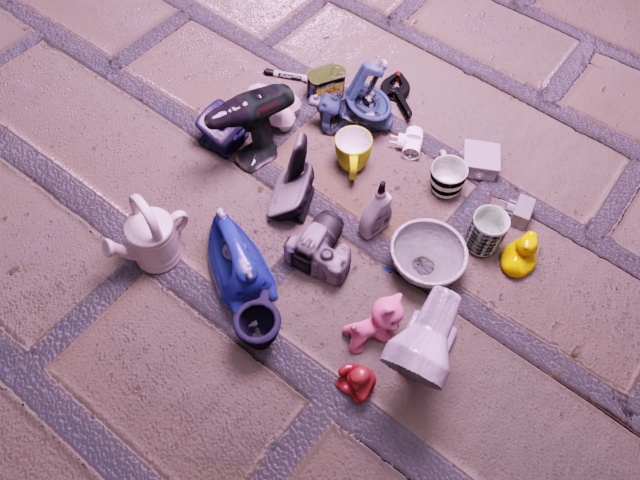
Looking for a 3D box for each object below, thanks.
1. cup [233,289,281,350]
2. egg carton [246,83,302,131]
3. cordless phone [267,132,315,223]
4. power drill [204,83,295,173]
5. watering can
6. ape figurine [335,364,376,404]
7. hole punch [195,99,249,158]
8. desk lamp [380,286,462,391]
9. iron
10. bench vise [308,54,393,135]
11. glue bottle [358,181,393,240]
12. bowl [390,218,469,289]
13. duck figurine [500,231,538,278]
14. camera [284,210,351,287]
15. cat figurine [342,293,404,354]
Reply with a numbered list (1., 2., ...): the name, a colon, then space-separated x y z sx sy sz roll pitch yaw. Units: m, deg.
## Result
1. cup: -0.118 0.164 1.120 0.091 0.095 0.118 10 58 3
2. egg carton: -0.127 -0.334 1.442 0.150 0.069 0.107 15 59 6
3. cordless phone: -0.062 -0.136 1.256 0.094 0.185 0.147 10 58 3
4. power drill: -0.156 -0.256 1.311 0.230 0.208 0.075 -37 67 -23
5. watering can: -0.350 -0.014 1.159 0.100 0.194 0.173 29 61 14
6. ape figurine: 0.071 0.262 1.072 0.076 0.092 0.077 -9 59 -8
7. hole punch: -0.234 -0.273 1.386 0.101 0.091 0.109 28 61 14
8. desk lamp: 0.192 0.188 1.053 0.117 0.213 0.203 25 60 12
9. iron: -0.179 0.018 1.180 0.119 0.141 0.258 -21 62 -15
10. bench vise: 0.083 -0.337 1.368 0.207 0.220 0.121 -13 60 -10
11. glue bottle: 0.126 -0.071 1.233 0.078 0.173 0.037 -33 65 -21
12. bowl: 0.229 0.040 1.228 0.167 0.075 0.167 2 58 -2
13. duck figurine: 0.440 0.026 1.242 0.077 0.086 0.105 29 61 15
14. camera: 0.011 0.004 1.223 0.143 0.101 0.137 25 60 12
15. cat figurine: 0.111 0.158 1.123 0.128 0.118 0.067 -21 61 -15
